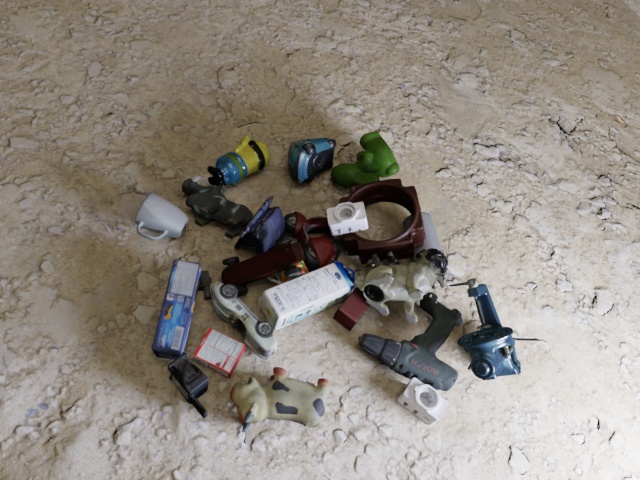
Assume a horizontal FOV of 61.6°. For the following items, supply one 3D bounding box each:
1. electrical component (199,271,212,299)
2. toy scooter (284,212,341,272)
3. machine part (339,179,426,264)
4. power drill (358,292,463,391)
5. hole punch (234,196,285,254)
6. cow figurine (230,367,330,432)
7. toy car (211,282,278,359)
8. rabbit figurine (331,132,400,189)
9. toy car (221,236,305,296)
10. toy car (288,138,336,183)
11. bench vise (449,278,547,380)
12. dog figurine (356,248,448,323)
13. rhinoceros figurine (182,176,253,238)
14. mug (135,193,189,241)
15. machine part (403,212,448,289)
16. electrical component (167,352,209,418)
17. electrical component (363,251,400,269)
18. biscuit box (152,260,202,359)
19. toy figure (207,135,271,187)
[{"bbox_3d":[-0.277,0.092,1.215,0.063,0.021,0.094,-4,57,-17],"label":"electrical component"},{"bbox_3d":[-0.003,-0.004,1.322,0.135,0.075,0.184,-13,57,-24],"label":"toy scooter"},{"bbox_3d":[0.153,-0.049,1.342,0.202,0.087,0.201,-8,57,6],"label":"machine part"},{"bbox_3d":[0.225,0.219,1.226,0.232,0.086,0.207,33,51,6],"label":"power drill"},{"bbox_3d":[-0.133,-0.018,1.275,0.092,0.115,0.142,36,56,0],"label":"hole punch"},{"bbox_3d":[-0.084,0.325,1.075,0.195,0.085,0.127,15,48,-6],"label":"cow figurine"},{"bbox_3d":[-0.168,0.171,1.158,0.202,0.073,0.056,43,56,15],"label":"toy car"},{"bbox_3d":[0.120,-0.183,1.462,0.170,0.121,0.159,-26,59,-4],"label":"rabbit figurine"},{"bbox_3d":[-0.128,0.059,1.208,0.202,0.053,0.089,-22,76,12],"label":"toy car"},{"bbox_3d":[-0.033,-0.230,1.450,0.103,0.109,0.162,29,44,27],"label":"toy car"},{"bbox_3d":[0.381,0.197,1.201,0.223,0.129,0.240,-16,89,-44],"label":"bench vise"},{"bbox_3d":[0.194,0.077,1.244,0.172,0.121,0.190,27,43,11],"label":"dog figurine"},{"bbox_3d":[-0.256,-0.087,1.310,0.190,0.073,0.112,28,56,5],"label":"rhinoceros figurine"},{"bbox_3d":[-0.368,-0.044,1.249,0.107,0.080,0.109,25,47,-8],"label":"mug"},{"bbox_3d":[0.268,0.017,1.374,0.079,0.079,0.243,-1,58,-15],"label":"machine part"},{"bbox_3d":[-0.248,0.288,1.059,0.119,0.074,0.048,41,57,19],"label":"electrical component"},{"bbox_3d":[0.151,0.065,1.296,0.078,0.102,0.045,-40,57,1],"label":"electrical component"},{"bbox_3d":[-0.299,0.146,1.133,0.059,0.062,0.202,10,64,-6],"label":"biscuit box"},{"bbox_3d":[-0.207,-0.195,1.393,0.089,0.082,0.180,44,52,4],"label":"toy figure"}]
